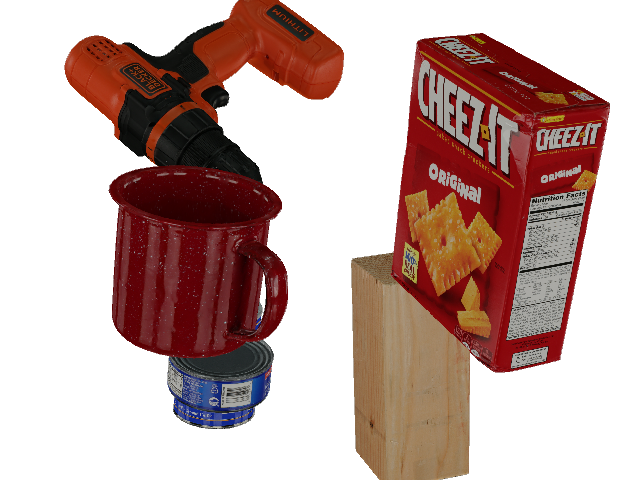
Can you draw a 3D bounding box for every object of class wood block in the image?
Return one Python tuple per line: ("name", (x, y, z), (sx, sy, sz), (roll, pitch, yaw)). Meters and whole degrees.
("wood block", (0.087, 0.121, 1.034), (0.090, 0.206, 0.091), (-7, 18, -18))

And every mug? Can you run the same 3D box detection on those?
("mug", (-0.063, 0.016, 0.582), (0.117, 0.081, 0.093), (24, 26, 34))

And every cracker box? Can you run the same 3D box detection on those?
("cracker box", (0.127, -0.031, 0.820), (0.072, 0.214, 0.164), (-10, 31, -24))

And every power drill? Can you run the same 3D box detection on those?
("power drill", (-0.068, -0.112, 0.803), (0.184, 0.057, 0.187), (41, 47, 18))

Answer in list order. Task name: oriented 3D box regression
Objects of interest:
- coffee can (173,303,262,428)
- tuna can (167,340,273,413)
("coffee can", (-0.126, 0.144, 1.302), (0.103, 0.140, 0.103), (4, 18, -2))
("tuna can", (-0.082, 0.106, 0.871), (0.086, 0.034, 0.086), (5, 22, -2))
